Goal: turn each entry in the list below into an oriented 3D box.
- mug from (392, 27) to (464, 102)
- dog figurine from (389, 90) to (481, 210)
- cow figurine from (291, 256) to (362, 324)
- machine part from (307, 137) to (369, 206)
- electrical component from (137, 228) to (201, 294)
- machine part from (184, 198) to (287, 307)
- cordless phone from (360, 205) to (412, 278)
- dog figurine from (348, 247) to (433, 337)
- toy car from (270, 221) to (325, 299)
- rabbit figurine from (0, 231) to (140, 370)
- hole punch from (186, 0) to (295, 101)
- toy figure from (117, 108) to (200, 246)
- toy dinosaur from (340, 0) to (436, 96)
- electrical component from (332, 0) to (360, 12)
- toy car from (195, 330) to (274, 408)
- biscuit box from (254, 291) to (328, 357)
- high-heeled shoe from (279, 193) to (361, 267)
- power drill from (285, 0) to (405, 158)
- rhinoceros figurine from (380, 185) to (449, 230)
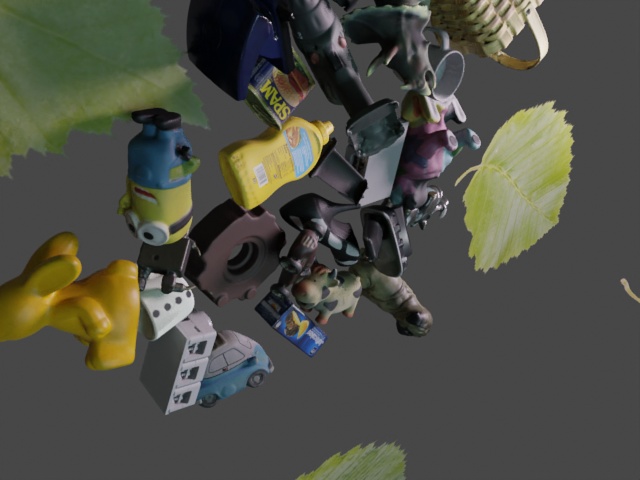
[{"bbox_3d":[0.171,-0.295,0.888,0.081,0.107,0.109,-34,137,-27],"label":"mug"},{"bbox_3d":[0.173,-0.166,1.017,0.108,0.191,0.219,-16,165,-44],"label":"dog figurine"},{"bbox_3d":[0.017,0.097,1.068,0.195,0.086,0.127,1,117,-54],"label":"cow figurine"},{"bbox_3d":[0.025,-0.117,0.888,0.138,0.039,0.084,41,80,-20],"label":"machine part"},{"bbox_3d":[-0.209,0.029,0.746,0.078,0.102,0.045,3,152,-5],"label":"electrical component"},{"bbox_3d":[-0.133,0.020,0.854,0.179,0.056,0.179,-29,138,-31],"label":"machine part"},{"bbox_3d":[0.118,0.019,1.021,0.184,0.089,0.146,-61,138,-65],"label":"cordless phone"},{"bbox_3d":[0.159,0.110,1.153,0.121,0.191,0.172,-48,143,-7],"label":"dog figurine"},{"bbox_3d":[-0.038,0.042,0.921,0.089,0.053,0.202,-60,177,-28],"label":"toy car"},{"bbox_3d":[-0.313,0.080,0.653,0.173,0.122,0.162,2,117,-29],"label":"rabbit figurine"},{"bbox_3d":[-0.098,-0.237,0.613,0.092,0.142,0.115,-36,154,-17],"label":"hole punch"},{"bbox_3d":[-0.197,-0.074,0.677,0.089,0.082,0.180,-14,127,-40],"label":"toy figure"},{"bbox_3d":[0.123,-0.412,0.732,0.192,0.131,0.404,-26,131,-34],"label":"toy dinosaur"},{"bbox_3d":[0.006,-0.351,0.672,0.048,0.075,0.119,-42,135,7],"label":"electrical component"},{"bbox_3d":[-0.171,0.213,0.949,0.162,0.109,0.102,-21,117,-24],"label":"toy car"},{"bbox_3d":[-0.052,0.168,1.071,0.059,0.063,0.202,-48,145,-7],"label":"biscuit box"},{"bbox_3d":[-0.002,-0.003,0.989,0.145,0.086,0.248,-8,148,-9],"label":"high-heeled shoe"},{"bbox_3d":[0.025,-0.221,0.707,0.086,0.207,0.231,-34,156,3],"label":"power drill"},{"bbox_3d":[0.209,-0.067,1.159,0.190,0.073,0.112,-23,134,-35],"label":"rhinoceros figurine"}]
